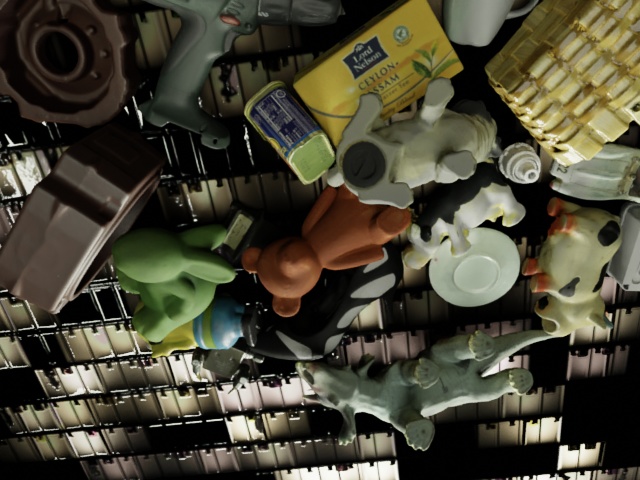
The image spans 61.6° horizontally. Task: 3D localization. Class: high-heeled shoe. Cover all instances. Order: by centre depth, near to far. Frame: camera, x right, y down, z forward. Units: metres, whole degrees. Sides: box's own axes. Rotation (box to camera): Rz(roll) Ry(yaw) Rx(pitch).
[{"bbox_3d":[0.001,0.082,0.761,0.249,0.086,0.145,-15,114,3],"label":"high-heeled shoe"}]

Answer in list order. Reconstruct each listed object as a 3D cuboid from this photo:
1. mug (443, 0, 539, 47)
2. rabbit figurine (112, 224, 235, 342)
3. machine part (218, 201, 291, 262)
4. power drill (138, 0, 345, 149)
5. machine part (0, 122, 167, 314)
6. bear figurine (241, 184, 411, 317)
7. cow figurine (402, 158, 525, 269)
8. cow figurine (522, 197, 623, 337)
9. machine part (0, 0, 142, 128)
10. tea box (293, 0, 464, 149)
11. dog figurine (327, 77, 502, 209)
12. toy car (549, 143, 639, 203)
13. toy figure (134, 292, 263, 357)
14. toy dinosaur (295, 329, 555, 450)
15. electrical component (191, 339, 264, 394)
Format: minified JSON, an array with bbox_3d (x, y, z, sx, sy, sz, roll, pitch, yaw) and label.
[{"bbox_3d":[0.183,-0.268,0.581,0.110,0.081,0.107,2,129,-12],"label":"mug"},{"bbox_3d":[-0.187,0.042,0.675,0.159,0.121,0.170,-16,155,-4],"label":"rabbit figurine"},{"bbox_3d":[-0.074,0.007,0.745,0.139,0.039,0.084,26,107,-10],"label":"machine part"},{"bbox_3d":[-0.110,-0.211,0.607,0.232,0.086,0.207,19,120,-7],"label":"power drill"},{"bbox_3d":[-0.275,-0.027,0.635,0.087,0.201,0.201,36,112,-13],"label":"machine part"},{"bbox_3d":[-0.001,0.000,0.671,0.196,0.132,0.120,-31,77,-8],"label":"bear figurine"},{"bbox_3d":[0.169,-0.032,0.703,0.167,0.068,0.098,-32,108,12],"label":"cow figurine"},{"bbox_3d":[0.353,0.047,0.738,0.127,0.085,0.194,11,117,2],"label":"cow figurine"},{"bbox_3d":[-0.296,-0.217,0.619,0.179,0.056,0.179,1,117,1],"label":"machine part"},{"bbox_3d":[0.064,-0.194,0.620,0.170,0.068,0.098,-32,113,17],"label":"tea box"},{"bbox_3d":[0.113,-0.100,0.618,0.172,0.190,0.121,-6,93,24],"label":"dog figurine"},{"bbox_3d":[0.393,-0.084,0.680,0.202,0.056,0.073,6,118,-3],"label":"toy car"},{"bbox_3d":[-0.178,0.114,0.779,0.180,0.082,0.089,-3,99,10],"label":"toy figure"},{"bbox_3d":[0.162,0.202,0.787,0.405,0.192,0.131,-7,85,-26],"label":"toy dinosaur"},{"bbox_3d":[-0.149,0.191,0.837,0.102,0.045,0.078,30,115,-15],"label":"electrical component"}]
